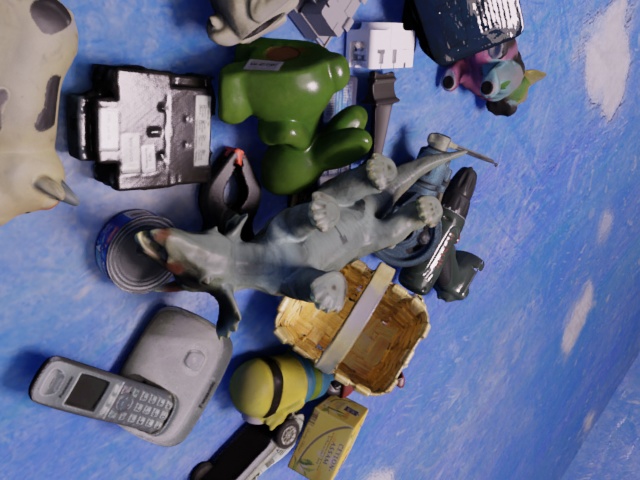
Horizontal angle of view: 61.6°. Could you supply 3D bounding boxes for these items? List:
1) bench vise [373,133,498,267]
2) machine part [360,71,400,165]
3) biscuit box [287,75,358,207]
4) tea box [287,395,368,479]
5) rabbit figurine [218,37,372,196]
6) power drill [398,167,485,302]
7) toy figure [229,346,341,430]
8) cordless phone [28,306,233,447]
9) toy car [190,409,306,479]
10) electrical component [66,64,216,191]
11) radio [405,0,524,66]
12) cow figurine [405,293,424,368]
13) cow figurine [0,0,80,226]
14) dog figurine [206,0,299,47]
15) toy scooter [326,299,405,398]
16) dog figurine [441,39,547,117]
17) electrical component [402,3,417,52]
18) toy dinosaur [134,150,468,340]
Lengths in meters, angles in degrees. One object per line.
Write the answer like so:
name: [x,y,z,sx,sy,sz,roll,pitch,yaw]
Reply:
bench vise: [0.134,-0.047,0.786,0.223,0.129,0.240,-58,169,23]
machine part: [0.082,-0.167,0.761,0.084,0.039,0.138,-32,131,-60]
biscuit box: [0.000,-0.112,0.691,0.059,0.063,0.202,-15,116,-41]
tea box: [0.018,0.301,0.829,0.098,0.068,0.169,-66,167,-1]
rabbit figurine: [-0.024,-0.128,0.601,0.121,0.159,0.170,-90,179,-49]
power drill: [0.235,0.011,0.955,0.232,0.086,0.207,-58,149,-12]
toy figure: [-0.046,0.195,0.761,0.180,0.082,0.089,-11,103,-38]
cordless phone: [-0.199,0.131,0.578,0.184,0.089,0.146,35,81,-43]
toy car: [-0.103,0.305,0.753,0.202,0.074,0.056,-42,129,-25]
electrical component: [-0.171,-0.109,0.521,0.134,0.058,0.114,-8,110,-43]
radio: [0.168,-0.353,0.694,0.131,0.073,0.229,-24,120,8]
cow figurine: [0.131,0.171,0.945,0.098,0.068,0.167,8,101,-53]
cow figurine: [-0.248,-0.103,0.429,0.127,0.086,0.194,15,95,-41]
dog figurine: [-0.076,-0.304,0.510,0.172,0.121,0.190,-40,104,-20]
toy scooter: [0.086,0.176,0.858,0.135,0.075,0.183,16,101,-6]
dog figurine: [0.299,-0.300,0.891,0.219,0.109,0.191,-16,115,-46]
electrical component: [0.147,-0.321,0.783,0.063,0.021,0.093,-12,114,-43]
toy dinosaur: [0.001,-0.009,0.606,0.405,0.192,0.131,-25,99,-41]
